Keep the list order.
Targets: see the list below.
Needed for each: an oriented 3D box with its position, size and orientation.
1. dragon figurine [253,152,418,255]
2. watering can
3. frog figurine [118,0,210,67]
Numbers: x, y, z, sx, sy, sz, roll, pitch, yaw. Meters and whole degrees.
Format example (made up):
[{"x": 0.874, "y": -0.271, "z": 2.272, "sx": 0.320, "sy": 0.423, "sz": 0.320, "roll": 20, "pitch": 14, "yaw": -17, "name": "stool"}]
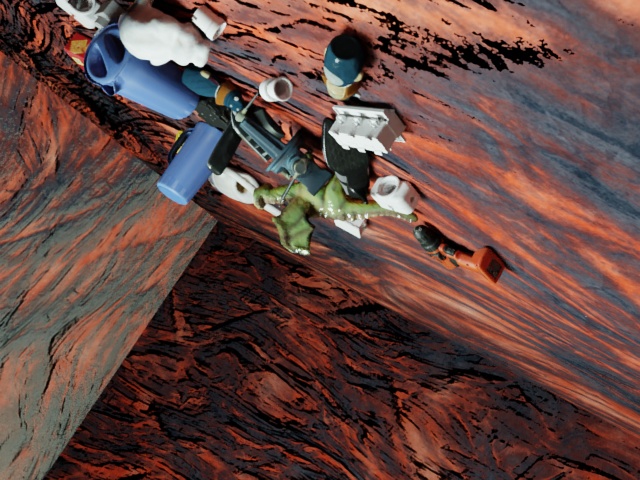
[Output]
[{"x": 0.004, "y": -0.063, "z": 1.245, "sx": 0.414, "sy": 0.245, "sz": 0.120, "roll": 29, "pitch": 164, "yaw": 26, "name": "dragon figurine"}, {"x": -0.275, "y": -0.180, "z": 1.906, "sx": 0.226, "sy": 0.105, "sz": 0.342, "roll": 24, "pitch": 167, "yaw": 43, "name": "watering can"}, {"x": -0.292, "y": -0.374, "z": 0.972, "sx": 0.159, "sy": 0.125, "sz": 0.135, "roll": 45, "pitch": 148, "yaw": -9, "name": "frog figurine"}]
